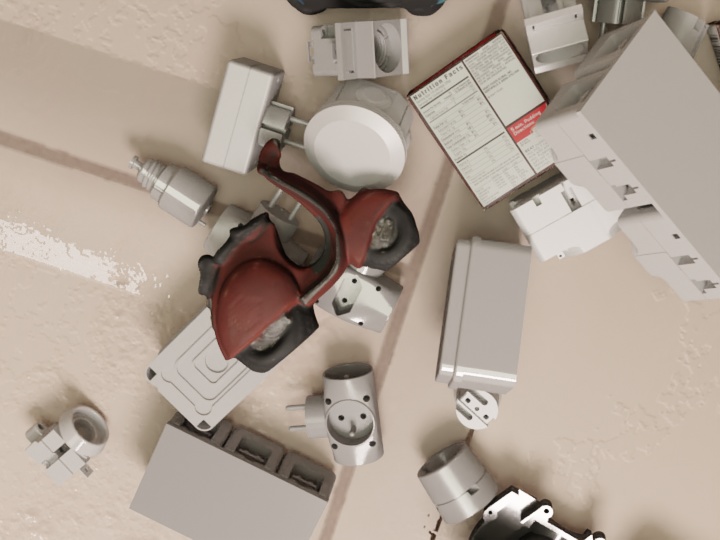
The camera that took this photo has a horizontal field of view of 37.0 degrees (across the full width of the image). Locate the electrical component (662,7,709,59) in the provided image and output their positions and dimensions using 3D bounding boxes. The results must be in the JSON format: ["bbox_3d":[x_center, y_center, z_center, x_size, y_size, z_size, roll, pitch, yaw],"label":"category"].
[{"bbox_3d":[0.235,-0.169,0.807,0.040,0.040,0.046,26,101,1],"label":"electrical component"}]

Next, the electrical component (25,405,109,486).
[{"bbox_3d":[-0.255,0.152,0.949,0.055,0.048,0.066,-40,96,22],"label":"electrical component"}]

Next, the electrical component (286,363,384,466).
[{"bbox_3d":[-0.023,0.123,0.911,0.079,0.044,0.077,-5,103,8],"label":"electrical component"}]

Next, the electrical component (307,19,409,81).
[{"bbox_3d":[-0.002,-0.168,0.821,0.064,0.081,0.042,5,105,36],"label":"electrical component"}]

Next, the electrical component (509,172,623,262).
[{"bbox_3d":[0.170,-0.048,0.839,0.089,0.050,0.055,-30,99,13],"label":"electrical component"}]

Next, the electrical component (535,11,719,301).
[{"bbox_3d":[0.223,-0.077,0.781,0.186,0.060,0.105,46,67,-17],"label":"electrical component"}]

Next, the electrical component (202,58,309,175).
[{"bbox_3d":[-0.075,-0.117,0.856,0.076,0.047,0.083,18,106,3],"label":"electrical component"}]

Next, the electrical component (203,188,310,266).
[{"bbox_3d":[-0.076,-0.030,0.880,0.077,0.043,0.079,33,105,-1],"label":"electrical component"}]

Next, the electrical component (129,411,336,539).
[{"bbox_3d":[-0.107,0.189,0.930,0.150,0.061,0.089,26,106,1],"label":"electrical component"}]

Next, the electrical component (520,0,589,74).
[{"bbox_3d":[0.143,-0.187,0.800,0.042,0.081,0.063,-12,80,10],"label":"electrical component"}]

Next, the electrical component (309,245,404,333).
[{"bbox_3d":[0.000,0.000,0.878,0.077,0.043,0.079,27,105,0],"label":"electrical component"}]

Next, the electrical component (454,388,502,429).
[{"bbox_3d":[0.097,0.107,0.890,0.040,0.046,0.040,2,104,7],"label":"electrical component"}]

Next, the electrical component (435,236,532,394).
[{"bbox_3d":[0.095,0.036,0.839,0.057,0.078,0.113,8,79,3],"label":"electrical component"}]

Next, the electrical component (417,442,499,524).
[{"bbox_3d":[0.081,0.178,0.906,0.055,0.055,0.047,-33,94,14],"label":"electrical component"}]

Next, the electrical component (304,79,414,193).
[{"bbox_3d":[0.001,-0.104,0.835,0.080,0.051,0.080,10,133,11],"label":"electrical component"}]

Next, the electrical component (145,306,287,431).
[{"bbox_3d":[-0.113,0.068,0.903,0.078,0.057,0.113,45,105,-5],"label":"electrical component"}]

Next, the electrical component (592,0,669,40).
[{"bbox_3d":[0.194,-0.202,0.799,0.066,0.047,0.076,7,105,6],"label":"electrical component"}]

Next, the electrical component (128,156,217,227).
[{"bbox_3d":[-0.154,-0.068,0.883,0.078,0.040,0.040,33,106,-2],"label":"electrical component"}]
